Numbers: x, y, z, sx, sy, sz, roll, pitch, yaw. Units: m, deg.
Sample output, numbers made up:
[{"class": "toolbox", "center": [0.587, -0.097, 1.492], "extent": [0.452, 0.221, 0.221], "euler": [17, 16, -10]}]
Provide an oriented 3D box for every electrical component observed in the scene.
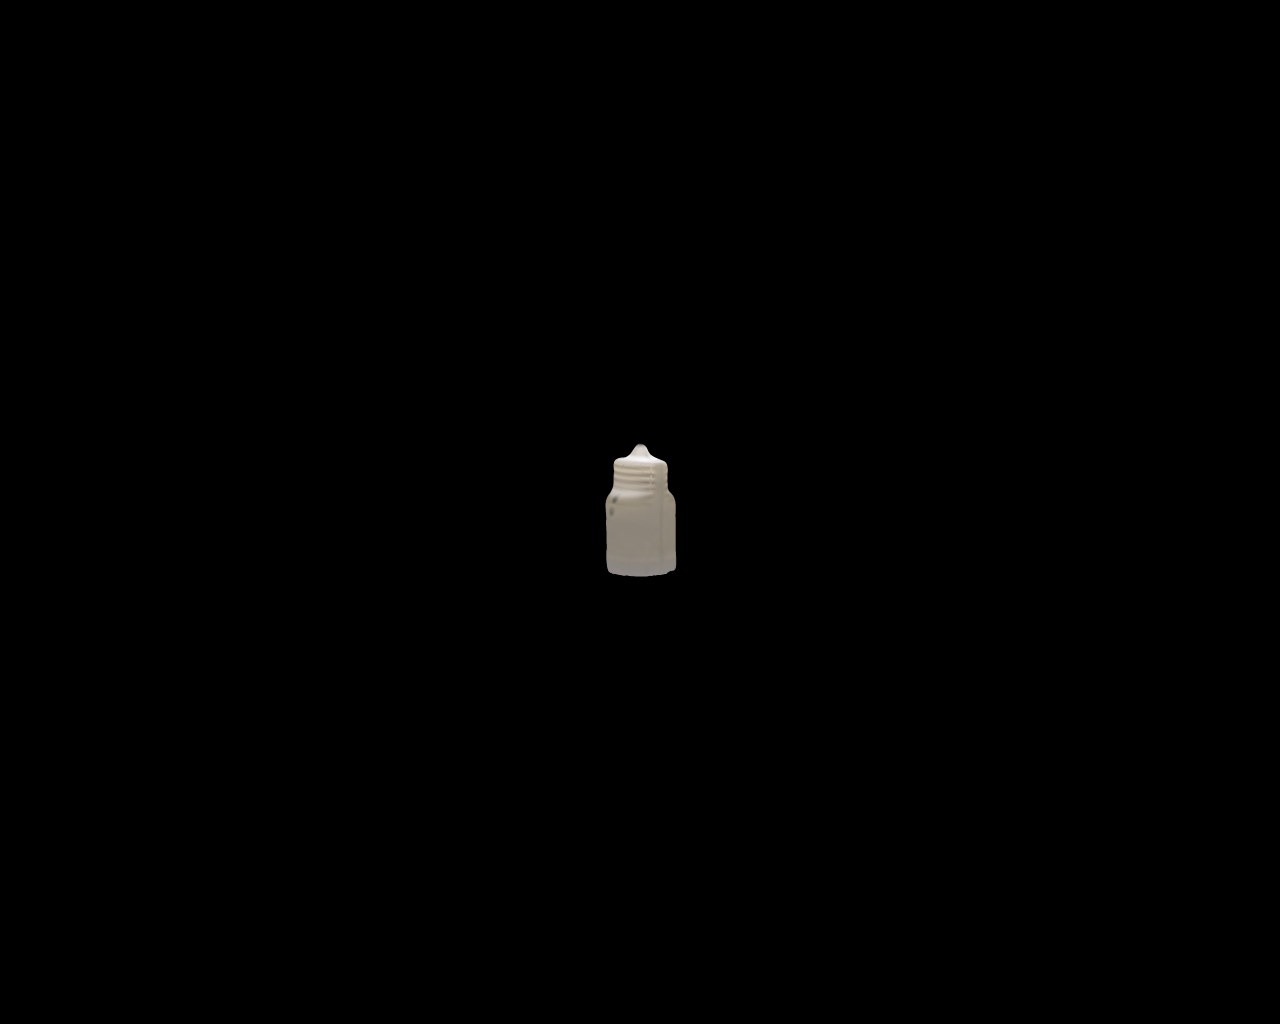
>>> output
[{"class": "electrical component", "center": [0.001, -0.003, 0.650], "extent": [0.043, 0.080, 0.043], "euler": [0, 8, 0]}]
